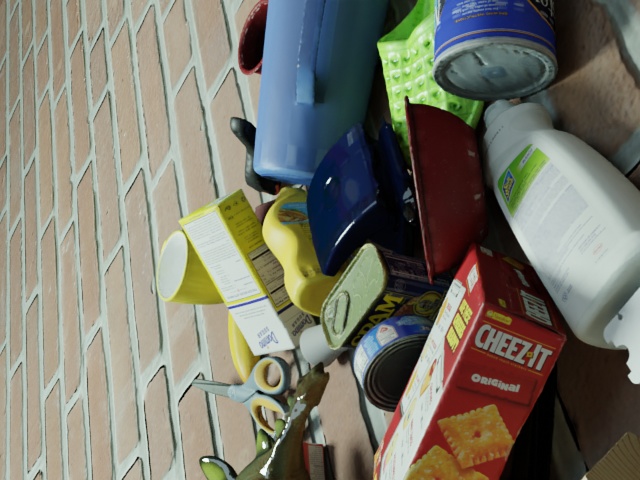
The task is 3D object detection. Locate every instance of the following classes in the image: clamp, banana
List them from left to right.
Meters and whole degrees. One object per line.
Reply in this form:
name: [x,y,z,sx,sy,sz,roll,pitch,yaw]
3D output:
banana: [-0.081,0.070,1.259,0.070,0.037,0.198,0,79,61]
clamp: [-0.068,-0.110,1.221,0.039,0.120,0.171,20,134,22]
clamp: [0.156,0.198,0.793,0.210,0.036,0.165,-59,32,23]

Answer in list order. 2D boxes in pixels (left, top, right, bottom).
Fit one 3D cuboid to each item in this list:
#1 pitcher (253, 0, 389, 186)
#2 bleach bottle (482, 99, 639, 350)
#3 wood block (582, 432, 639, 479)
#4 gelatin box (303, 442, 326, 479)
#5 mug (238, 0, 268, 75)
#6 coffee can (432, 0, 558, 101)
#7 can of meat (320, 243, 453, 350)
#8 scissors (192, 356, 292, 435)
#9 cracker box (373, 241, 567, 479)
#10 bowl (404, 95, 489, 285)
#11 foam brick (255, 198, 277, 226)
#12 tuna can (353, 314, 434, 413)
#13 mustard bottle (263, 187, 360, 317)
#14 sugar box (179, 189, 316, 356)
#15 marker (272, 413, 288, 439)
pitcher: [-0.003,-0.182,1.126,0.145,0.149,0.243,7,88,50]
bleach bottle: [0.186,-0.036,0.812,0.103,0.068,0.251,-58,32,29]
wood block: [0.162,0.237,0.684,0.090,0.090,0.206,41,118,21]
gelatin box: [-0.027,0.255,1.097,0.089,0.030,0.073,-38,49,49]
mug: [-0.047,-0.227,1.273,0.117,0.081,0.093,-20,62,56]
coffee can: [0.147,-0.203,0.903,0.103,0.102,0.140,-25,57,55]
can of meat: [0.062,0.058,0.965,0.102,0.083,0.057,-57,35,32]
scissors: [-0.087,0.158,1.211,0.202,0.016,0.096,25,111,48]
cracker box: [0.108,0.127,0.813,0.164,0.072,0.214,-72,4,-74]
bowl: [0.108,-0.045,0.899,0.162,0.055,0.162,-8,-90,-83]
foam brick: [-0.043,-0.001,1.204,0.051,0.052,0.078,-17,63,57]
tuna can: [0.073,0.107,0.926,0.086,0.086,0.034,-62,30,24]
mustard bottle: [-0.007,0.002,1.096,0.192,0.096,0.058,-118,39,-50]
sugar box: [-0.077,0.038,1.160,0.094,0.048,0.176,-18,105,56]
marker: [-0.051,0.226,1.147,0.121,0.020,0.020,119,148,-41]
